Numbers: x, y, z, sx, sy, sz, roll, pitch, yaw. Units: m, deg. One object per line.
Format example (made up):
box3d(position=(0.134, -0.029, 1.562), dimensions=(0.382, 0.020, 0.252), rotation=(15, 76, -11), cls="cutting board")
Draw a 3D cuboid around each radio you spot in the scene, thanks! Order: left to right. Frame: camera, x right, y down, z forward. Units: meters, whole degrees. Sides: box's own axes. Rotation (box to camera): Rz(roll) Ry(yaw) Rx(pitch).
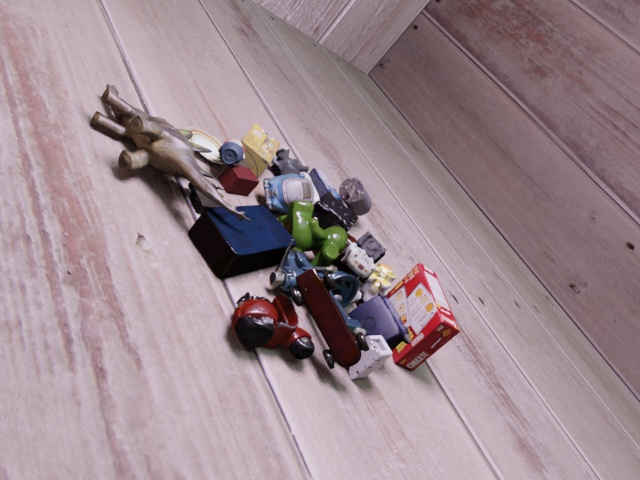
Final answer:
box3d(position=(-0.160, -0.004, 1.136), dimensions=(0.131, 0.073, 0.229), rotation=(49, 23, 15), cls="radio")

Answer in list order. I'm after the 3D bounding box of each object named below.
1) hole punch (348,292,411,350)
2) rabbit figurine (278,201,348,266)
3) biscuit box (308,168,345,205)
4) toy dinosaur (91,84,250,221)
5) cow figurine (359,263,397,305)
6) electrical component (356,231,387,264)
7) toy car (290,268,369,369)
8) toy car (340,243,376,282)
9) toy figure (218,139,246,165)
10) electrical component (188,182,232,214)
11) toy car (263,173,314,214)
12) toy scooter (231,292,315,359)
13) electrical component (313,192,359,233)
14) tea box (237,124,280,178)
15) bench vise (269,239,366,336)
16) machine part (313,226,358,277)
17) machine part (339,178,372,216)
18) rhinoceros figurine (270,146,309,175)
box3d(position=(0.119, 0.196, 1.198), dimensions=(0.092, 0.115, 0.142), rotation=(9, 40, -39), cls="hole punch")
box3d(position=(-0.003, -0.004, 1.283), dimensions=(0.170, 0.121, 0.159), rotation=(10, 49, -26), cls="rabbit figurine")
box3d(position=(0.020, -0.122, 1.606), dimensions=(0.059, 0.063, 0.203), rotation=(17, 36, -46), cls="biscuit box")
box3d(position=(-0.321, -0.190, 1.116), dimensions=(0.472, 0.105, 0.198), rotation=(48, 22, 27), cls="toy dinosaur")
box3d(position=(0.146, 0.119, 1.379), dimensions=(0.068, 0.098, 0.167), rotation=(28, 18, 10), cls="cow figurine")
box3d(position=(0.131, 0.025, 1.409), dimensions=(0.075, 0.048, 0.119), rotation=(48, -8, 7), cls="electrical component")
box3d(position=(0.017, 0.151, 1.039), dimensions=(0.202, 0.089, 0.053), rotation=(61, 1, 2), cls="toy car")
box3d(position=(0.092, 0.049, 1.278), dimensions=(0.073, 0.056, 0.202), rotation=(42, 7, -3), cls="toy car")
box3d(position=(-0.215, -0.221, 1.335), dimensions=(0.064, 0.058, 0.154), rotation=(46, 11, -16), cls="toy figure")
box3d(position=(-0.240, -0.088, 1.177), dimensions=(0.078, 0.045, 0.102), rotation=(18, 34, -46), cls="electrical component")
box3d(position=(-0.070, -0.124, 1.390), dimensions=(0.161, 0.103, 0.109), rotation=(-4, 86, -56), cls="toy car")
box3d(position=(-0.092, 0.144, 1.000), dimensions=(0.183, 0.075, 0.135), rotation=(28, 29, -38), cls="toy scooter")
box3d(position=(0.038, -0.067, 1.428), dimensions=(0.115, 0.058, 0.134), rotation=(42, 23, -1), cls="electrical component")
box3d(position=(-0.178, -0.248, 1.496), dimensions=(0.098, 0.068, 0.170), rotation=(38, 26, -11), cls="tea box")
box3d(position=(0.010, 0.118, 1.138), dimensions=(0.223, 0.129, 0.241), rotation=(21, 24, -47), cls="bench vise")
box3d(position=(0.048, 0.023, 1.427), dimensions=(0.179, 0.056, 0.179), rotation=(34, 26, -19), cls="machine part")
box3d(position=(0.107, -0.126, 1.591), dimensions=(0.079, 0.079, 0.243), rotation=(52, 4, 17), cls="machine part")
box3d(position=(-0.093, -0.196, 1.551), dimensions=(0.112, 0.073, 0.190), rotation=(18, 35, -24), cls="rhinoceros figurine")
